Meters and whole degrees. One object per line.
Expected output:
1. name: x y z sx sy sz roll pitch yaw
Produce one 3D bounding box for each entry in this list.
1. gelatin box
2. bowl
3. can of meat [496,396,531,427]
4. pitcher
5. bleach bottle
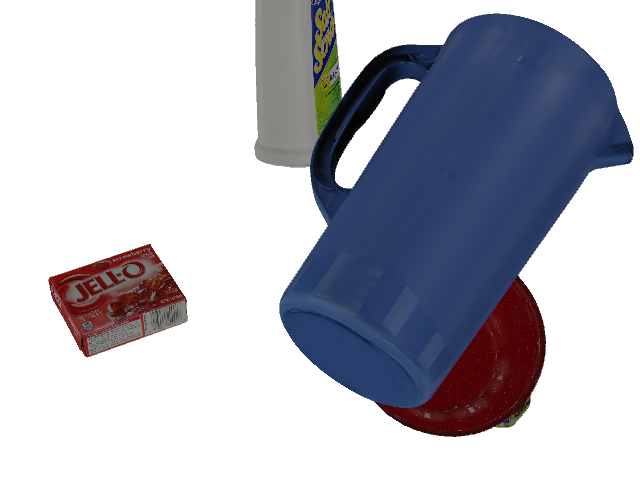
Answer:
1. gelatin box: -0.160 0.046 0.843 0.089 0.030 0.073 -19 45 -23
2. bowl: 0.096 0.086 0.850 0.162 0.162 0.055 0 7 14
3. can of meat: 0.204 0.153 1.196 0.058 0.084 0.101 8 13 26
4. pitcher: 0.071 -0.023 0.684 0.145 0.242 0.149 46 -25 -21
5. bleach bottle: -0.024 -0.197 0.929 0.068 0.251 0.102 8 32 19
